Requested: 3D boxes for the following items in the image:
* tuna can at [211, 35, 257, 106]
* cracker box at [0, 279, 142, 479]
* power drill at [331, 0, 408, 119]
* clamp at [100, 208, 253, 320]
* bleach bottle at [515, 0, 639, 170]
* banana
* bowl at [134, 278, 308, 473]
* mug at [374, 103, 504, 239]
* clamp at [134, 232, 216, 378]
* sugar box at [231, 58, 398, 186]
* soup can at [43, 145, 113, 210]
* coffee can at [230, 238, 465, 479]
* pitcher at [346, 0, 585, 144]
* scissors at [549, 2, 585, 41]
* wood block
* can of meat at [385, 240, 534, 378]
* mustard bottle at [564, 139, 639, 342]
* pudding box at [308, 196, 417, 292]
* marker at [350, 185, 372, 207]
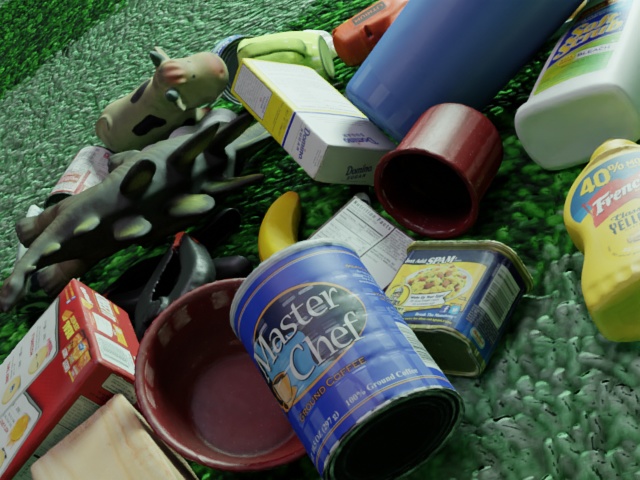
[{"bbox_3d":[-0.095,-0.209,1.314,0.086,0.086,0.034,-42,29,-14],"label":"tuna can"},{"bbox_3d":[-0.232,0.157,0.875,0.214,0.072,0.164,-51,28,4],"label":"cracker box"},{"bbox_3d":[0.071,-0.194,1.157,0.184,0.057,0.188,-29,32,2],"label":"power drill"},{"bbox_3d":[-0.143,0.027,1.062,0.171,0.039,0.120,-20,25,10],"label":"clamp"},{"bbox_3d":[0.246,-0.165,0.935,0.103,0.068,0.250,-17,30,35],"label":"bleach bottle"},{"bbox_3d":[-0.022,0.009,0.974,0.069,0.037,0.198,-19,29,-11],"label":"banana"},{"bbox_3d":[-0.055,0.108,0.791,0.162,0.055,0.162,1,52,-2],"label":"bowl"},{"bbox_3d":[0.097,-0.057,0.904,0.117,0.093,0.081,-37,13,49],"label":"mug"},{"bbox_3d":[-0.129,0.071,0.933,0.165,0.036,0.210,-26,35,40],"label":"clamp"},{"bbox_3d":[-0.006,-0.114,1.030,0.176,0.093,0.048,52,129,42],"label":"sugar box"},{"bbox_3d":[-0.285,-0.061,1.303,0.069,0.068,0.102,-16,33,28],"label":"soup can"},{"bbox_3d":[0.015,0.082,0.706,0.103,0.102,0.140,-34,54,-1],"label":"coffee can"},{"bbox_3d":[0.138,-0.195,0.982,0.243,0.149,0.145,-50,51,8],"label":"pitcher"},{"bbox_3d":[0.203,-0.202,1.077,0.202,0.016,0.096,-31,28,5],"label":"scissors"},{"bbox_3d":[-0.116,0.201,0.721,0.090,0.090,0.206,-40,30,-9],"label":"wood block"},{"bbox_3d":[0.091,0.049,0.775,0.102,0.057,0.083,-1,45,45],"label":"can of meat"},{"bbox_3d":[0.220,-0.015,0.740,0.096,0.058,0.191,-26,30,19],"label":"mustard bottle"},{"bbox_3d":[0.023,0.029,0.862,0.113,0.039,0.090,-41,53,-15],"label":"pudding box"},{"bbox_3d":[0.039,-0.020,0.967,0.020,0.020,0.121,-26,30,14],"label":"marker"}]
